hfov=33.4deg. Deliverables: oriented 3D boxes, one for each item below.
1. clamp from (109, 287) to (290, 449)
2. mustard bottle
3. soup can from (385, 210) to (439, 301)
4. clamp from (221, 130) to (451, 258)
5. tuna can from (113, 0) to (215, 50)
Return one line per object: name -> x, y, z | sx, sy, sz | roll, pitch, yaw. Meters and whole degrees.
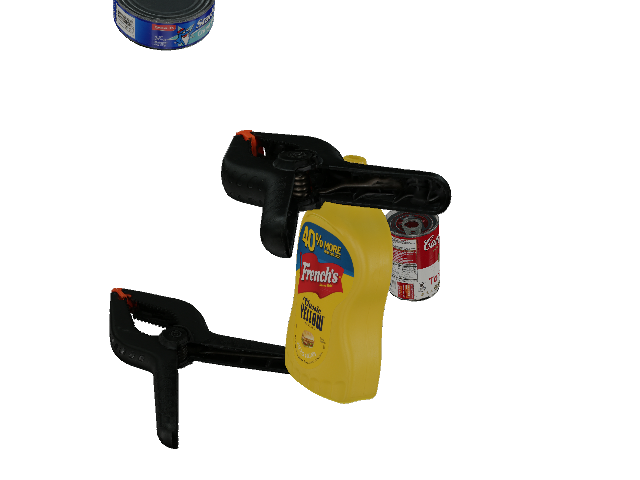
clamp -> -0.124, 0.101, 1.007 | 0.164, 0.036, 0.210 | -20, 40, -31
mustard bottle -> 0.017, 0.027, 0.855 | 0.058, 0.192, 0.096 | -4, 20, -32
soup can -> 0.114, 0.017, 1.328 | 0.068, 0.102, 0.068 | -4, 34, 2
clamp -> -0.018, -0.033, 0.654 | 0.120, 0.039, 0.172 | -14, 22, -36
tuna can -> -0.130, -0.198, 0.890 | 0.086, 0.086, 0.034 | 0, -39, -10
